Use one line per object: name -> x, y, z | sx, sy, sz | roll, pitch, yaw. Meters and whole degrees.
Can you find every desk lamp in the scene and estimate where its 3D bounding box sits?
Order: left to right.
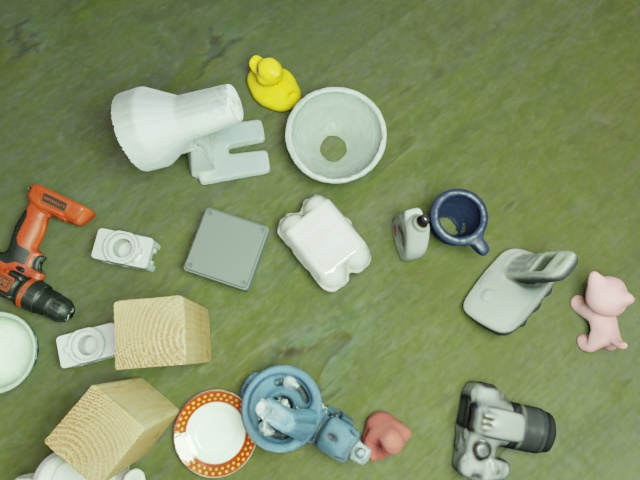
desk lamp -> -0.190, -0.167, 0.884 | 0.203, 0.213, 0.118 | -11, 79, -4

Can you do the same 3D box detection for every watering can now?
watering can -> -0.334, 0.334, 0.792 | 0.173, 0.194, 0.101 | -23, 80, -6

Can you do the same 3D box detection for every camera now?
camera -> 0.282, 0.298, 0.869 | 0.137, 0.101, 0.143 | 12, 79, 0

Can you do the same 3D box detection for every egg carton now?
egg carton -> 0.009, 0.003, 0.932 | 0.107, 0.069, 0.150 | -39, 83, -8

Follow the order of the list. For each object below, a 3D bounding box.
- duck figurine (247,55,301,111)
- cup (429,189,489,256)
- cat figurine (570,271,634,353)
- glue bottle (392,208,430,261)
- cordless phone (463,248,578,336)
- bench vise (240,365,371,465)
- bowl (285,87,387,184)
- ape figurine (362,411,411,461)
duck figurine -> -0.080, -0.273, 0.974 | 0.104, 0.086, 0.077 | 39, 80, 6
cup -> 0.224, -0.018, 0.931 | 0.092, 0.095, 0.117 | -36, 82, -8
cat figurine -> 0.452, 0.112, 0.902 | 0.067, 0.118, 0.128 | -9, 79, -3
glue bottle -> 0.146, -0.016, 0.888 | 0.037, 0.173, 0.078 | -16, 80, -4
cordless phone -> 0.306, 0.073, 0.870 | 0.094, 0.185, 0.148 | 38, 80, 6
bench vise -> -0.019, 0.246, 0.807 | 0.207, 0.220, 0.121 | 11, 79, 0
bowl -> 0.026, -0.167, 0.963 | 0.167, 0.075, 0.167 | 0, 79, -2
ape figurine -> 0.102, 0.300, 0.866 | 0.078, 0.092, 0.076 | -8, 79, -3
